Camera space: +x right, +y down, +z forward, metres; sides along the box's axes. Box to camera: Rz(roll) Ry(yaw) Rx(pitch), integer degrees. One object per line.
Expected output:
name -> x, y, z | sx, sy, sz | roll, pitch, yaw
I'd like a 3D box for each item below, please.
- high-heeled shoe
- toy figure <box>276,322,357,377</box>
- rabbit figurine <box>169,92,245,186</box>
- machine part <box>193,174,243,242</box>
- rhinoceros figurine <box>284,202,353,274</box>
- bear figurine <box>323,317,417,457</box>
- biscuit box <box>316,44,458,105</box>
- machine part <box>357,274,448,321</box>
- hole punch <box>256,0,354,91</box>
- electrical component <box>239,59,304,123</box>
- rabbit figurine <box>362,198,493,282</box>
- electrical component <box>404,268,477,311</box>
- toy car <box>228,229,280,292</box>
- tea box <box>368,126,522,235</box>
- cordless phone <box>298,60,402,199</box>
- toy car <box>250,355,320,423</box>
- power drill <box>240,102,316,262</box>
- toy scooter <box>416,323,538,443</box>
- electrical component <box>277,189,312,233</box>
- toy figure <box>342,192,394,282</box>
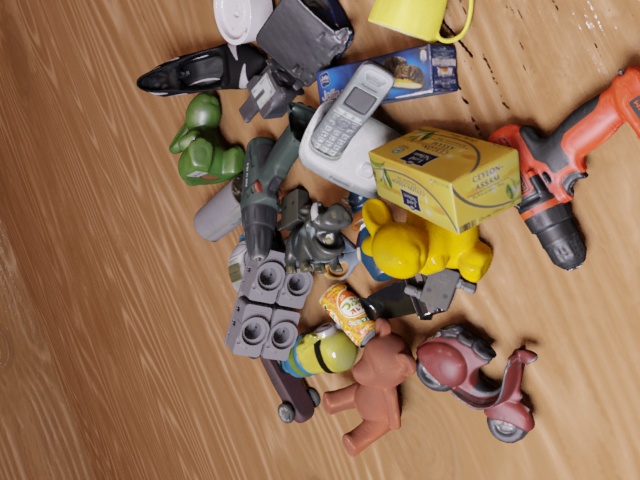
high-heeled shoe -> -0.218, -0.302, 0.962 | 0.249, 0.145, 0.086 | 2, 106, 48
toy figure -> -0.006, 0.205, 0.967 | 0.180, 0.082, 0.089 | -34, 90, 42
rabbit figurine -> -0.223, -0.197, 1.053 | 0.159, 0.121, 0.170 | -17, 73, 55
machine part -> -0.181, -0.060, 1.058 | 0.243, 0.079, 0.079 | -29, 82, 46
rhinoceros figurine -> -0.002, -0.003, 0.838 | 0.190, 0.073, 0.112 | 145, 125, -67
bear figurine -> 0.078, 0.224, 0.827 | 0.195, 0.132, 0.120 | 86, 158, -46
biscuit box -> 0.085, -0.218, 0.737 | 0.203, 0.063, 0.059 | 3, 105, 45
machine part -> 0.123, 0.092, 0.819 | 0.139, 0.039, 0.084 | -21, 93, 39
hole punch -> -0.015, -0.309, 0.807 | 0.115, 0.092, 0.142 | 43, 135, -11
electrical component -> -0.088, -0.244, 0.919 | 0.119, 0.048, 0.075 | -40, 74, 46
rabbit figurine -> 0.123, -0.007, 0.689 | 0.163, 0.173, 0.121 | 19, 121, 36
electrical component -> 0.169, 0.067, 0.757 | 0.094, 0.021, 0.063 | 20, 99, 21
toy car -> -0.119, 0.054, 1.016 | 0.109, 0.103, 0.161 | -19, 91, 47
tea box -> 0.145, -0.078, 0.645 | 0.170, 0.098, 0.068 | 36, 148, 55
cordless phone -> 0.068, -0.149, 0.713 | 0.146, 0.089, 0.184 | 25, 143, -15
toy car -> -0.077, 0.261, 1.050 | 0.053, 0.089, 0.202 | -44, 73, 41
power drill -> -0.062, -0.103, 0.868 | 0.207, 0.086, 0.232 | -51, 36, 44
toy scooter -> 0.219, 0.173, 0.724 | 0.184, 0.075, 0.135 | 37, 127, 28
electrical component -> -0.039, -0.043, 0.944 | 0.102, 0.045, 0.078 | -34, 51, 44
toy figure -> 0.078, -0.014, 0.809 | 0.057, 0.064, 0.154 | 117, 141, -59
